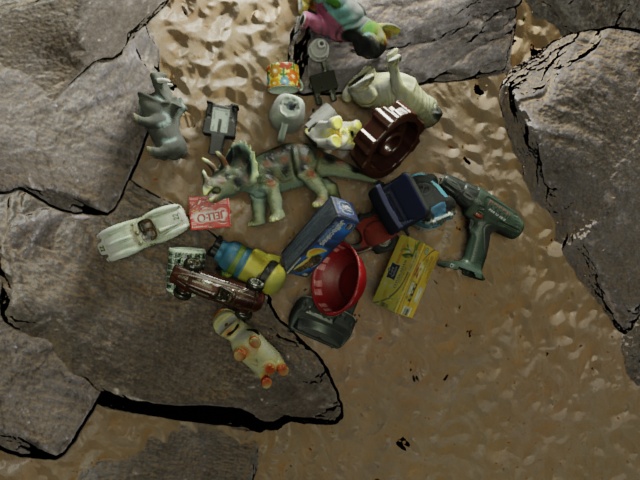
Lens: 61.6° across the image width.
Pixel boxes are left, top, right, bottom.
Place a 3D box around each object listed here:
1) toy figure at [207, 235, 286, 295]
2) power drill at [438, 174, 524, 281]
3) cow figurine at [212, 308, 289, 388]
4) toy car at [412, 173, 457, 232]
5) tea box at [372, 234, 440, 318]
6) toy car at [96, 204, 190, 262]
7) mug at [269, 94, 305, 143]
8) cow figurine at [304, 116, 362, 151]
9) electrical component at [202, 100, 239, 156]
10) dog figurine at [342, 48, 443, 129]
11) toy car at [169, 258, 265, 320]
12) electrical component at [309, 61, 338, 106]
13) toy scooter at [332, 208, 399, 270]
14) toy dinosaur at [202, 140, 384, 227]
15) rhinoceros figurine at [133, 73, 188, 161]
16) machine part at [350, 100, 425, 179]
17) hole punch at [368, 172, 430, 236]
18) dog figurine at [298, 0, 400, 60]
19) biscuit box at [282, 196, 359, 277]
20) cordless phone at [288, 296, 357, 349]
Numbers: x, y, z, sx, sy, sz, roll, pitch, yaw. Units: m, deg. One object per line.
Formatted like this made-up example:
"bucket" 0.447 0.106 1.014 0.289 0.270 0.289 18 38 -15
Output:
"toy figure" -0.161 0.059 1.185 0.180 0.089 0.082 30 121 -12
"power drill" 0.349 -0.021 1.258 0.232 0.086 0.207 22 82 -10
"cow figurine" -0.161 0.223 1.189 0.085 0.127 0.194 -42 111 -3
"toy car" 0.237 -0.074 1.220 0.109 0.162 0.102 -24 139 -14
"tea box" 0.197 0.084 1.221 0.068 0.098 0.169 22 87 36
"toy car" -0.386 -0.017 1.172 0.202 0.056 0.073 -23 95 -6
"mug" -0.075 -0.270 1.175 0.081 0.107 0.109 21 88 -6
"cow figurine" 0.048 -0.228 1.196 0.167 0.098 0.068 -2 94 -48
"electrical component" -0.221 -0.244 1.187 0.075 0.048 0.119 4 92 -7
"dog figurine" 0.165 -0.307 1.217 0.172 0.121 0.190 -24 116 27
"toy car" -0.212 0.104 1.119 0.202 0.053 0.089 21 112 -17
"electrical component" 0.006 -0.357 1.224 0.063 0.021 0.094 -14 95 -6
"toy scooter" 0.084 -0.019 1.222 0.184 0.075 0.135 -22 97 -1
"toy dinosaur" -0.068 -0.147 1.172 0.405 0.131 0.192 -19 98 -20
"rhinoceros figurine" -0.341 -0.264 1.159 0.112 0.073 0.190 -13 94 -5
"machine part" 0.145 -0.214 1.162 0.179 0.179 0.056 -40 64 -4
"hole punch" 0.153 -0.069 1.145 0.092 0.116 0.142 -29 86 -29
"dog figurine" 0.066 -0.490 1.184 0.219 0.108 0.191 16 51 -27
"biscuit box" -0.002 -0.004 1.159 0.059 0.063 0.202 16 132 -35
"cordless phone" 0.023 0.143 1.228 0.146 0.089 0.184 25 78 -6
